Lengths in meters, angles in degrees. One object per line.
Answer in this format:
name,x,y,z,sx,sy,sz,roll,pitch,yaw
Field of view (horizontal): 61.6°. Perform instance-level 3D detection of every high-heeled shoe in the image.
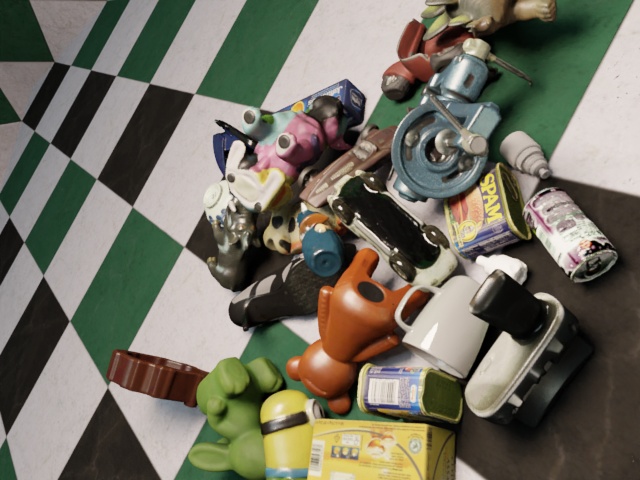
high-heeled shoe,-0.048,0.071,0.889,0.249,0.086,0.145,-34,14,4

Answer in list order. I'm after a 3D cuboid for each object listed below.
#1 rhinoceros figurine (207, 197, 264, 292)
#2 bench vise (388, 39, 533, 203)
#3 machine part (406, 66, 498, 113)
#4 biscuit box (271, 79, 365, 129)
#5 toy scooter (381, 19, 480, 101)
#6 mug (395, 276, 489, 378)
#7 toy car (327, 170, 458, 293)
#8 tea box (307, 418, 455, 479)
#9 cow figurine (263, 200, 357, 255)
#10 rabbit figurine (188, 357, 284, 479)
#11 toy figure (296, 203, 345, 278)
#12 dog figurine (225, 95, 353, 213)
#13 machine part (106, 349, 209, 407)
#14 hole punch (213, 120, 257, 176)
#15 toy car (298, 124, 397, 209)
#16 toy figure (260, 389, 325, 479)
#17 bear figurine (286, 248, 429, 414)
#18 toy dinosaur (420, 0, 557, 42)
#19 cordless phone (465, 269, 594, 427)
rhinoceros figurine,-0.150,-0.001,0.956,0.112,0.073,0.190,-126,47,-60
bench vise,0.166,-0.139,0.645,0.223,0.129,0.241,-54,8,9
machine part,0.191,-0.216,0.795,0.139,0.084,0.039,-33,72,39
biscuit box,-0.011,-0.228,1.003,0.203,0.059,0.063,-13,60,40
toy scooter,0.177,-0.306,0.854,0.184,0.075,0.135,-9,60,47
mug,0.149,0.091,0.640,0.107,0.109,0.081,-56,-2,-13
toy car,0.092,-0.016,0.710,0.073,0.056,0.202,-42,64,-6
tea box,0.070,0.268,0.639,0.170,0.068,0.098,-11,61,40
cow figurine,-0.019,-0.035,0.886,0.195,0.085,0.127,-29,54,32
rabbit figurine,-0.121,0.278,0.790,0.159,0.121,0.170,-39,60,14
toy figure,-0.003,-0.001,0.756,0.064,0.058,0.155,-58,21,18
dog figurine,-0.037,-0.144,0.878,0.109,0.219,0.191,34,117,21
machine part,-0.276,0.236,0.926,0.180,0.179,0.056,4,74,46
hole punch,-0.152,-0.162,1.061,0.116,0.142,0.092,43,104,36
toy car,0.054,-0.116,0.817,0.202,0.053,0.089,-35,54,-23
toy figure,-0.037,0.291,0.709,0.082,0.089,0.180,-31,52,58
bear figurine,0.044,0.130,0.729,0.120,0.132,0.195,33,127,16
toy dinosaur,0.233,-0.385,0.771,0.199,0.104,0.471,-4,39,26
cordless phone,0.180,0.108,0.533,0.146,0.184,0.089,-55,46,5
